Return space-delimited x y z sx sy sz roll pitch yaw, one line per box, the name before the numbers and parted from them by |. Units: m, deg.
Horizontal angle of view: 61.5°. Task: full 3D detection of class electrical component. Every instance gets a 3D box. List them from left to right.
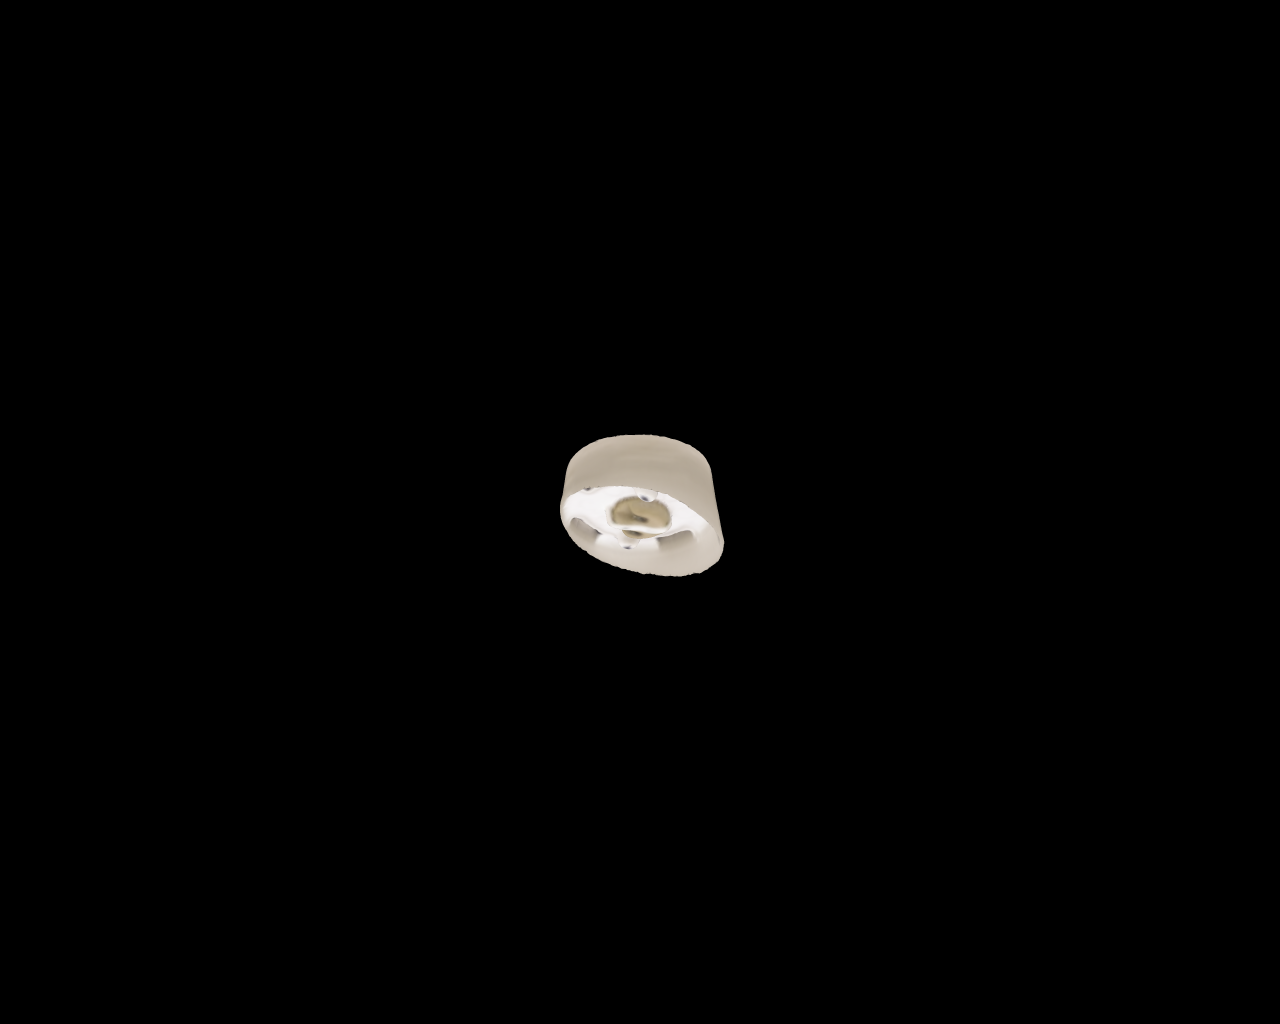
electrical component | 0.001 -0.003 0.650 0.099 0.064 0.099 0 -31 0
